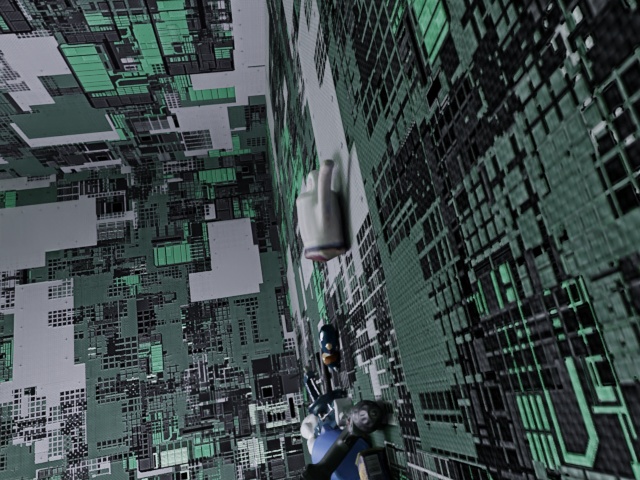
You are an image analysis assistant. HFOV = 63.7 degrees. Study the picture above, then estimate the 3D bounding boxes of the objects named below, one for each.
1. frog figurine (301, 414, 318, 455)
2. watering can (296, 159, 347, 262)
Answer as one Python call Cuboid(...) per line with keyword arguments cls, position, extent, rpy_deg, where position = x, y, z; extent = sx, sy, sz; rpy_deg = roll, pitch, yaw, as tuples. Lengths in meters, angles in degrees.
Cuboid(cls="frog figurine", position=(-0.004, 0.677, 1.790), extent=(0.138, 0.122, 0.160), rpy_deg=(23, 8, 7))
Cuboid(cls="watering can", position=(0.004, -0.061, 1.212), extent=(0.104, 0.225, 0.346), rpy_deg=(-9, -4, -8))
